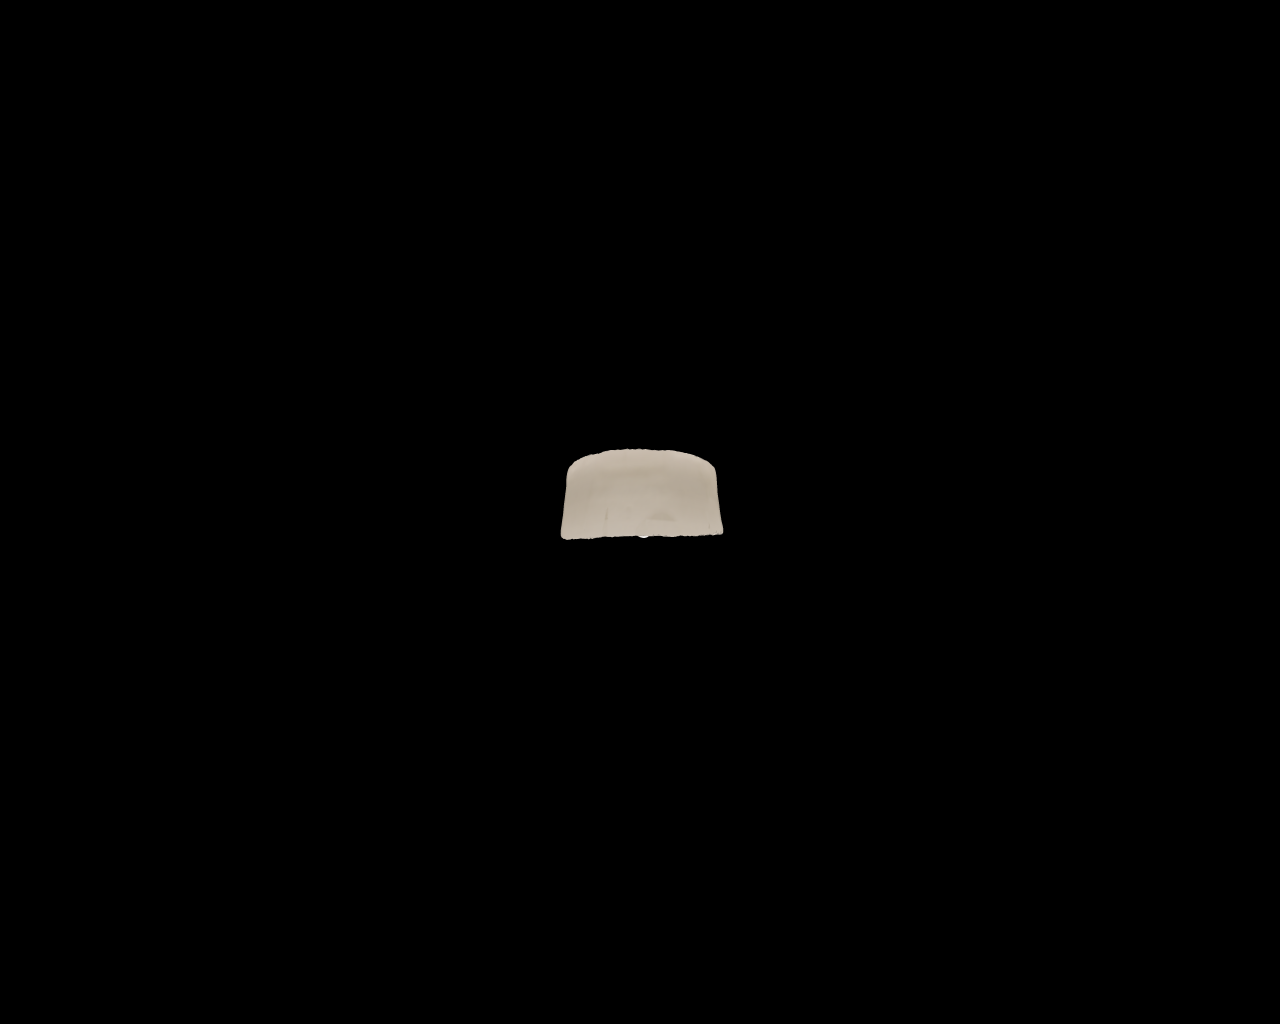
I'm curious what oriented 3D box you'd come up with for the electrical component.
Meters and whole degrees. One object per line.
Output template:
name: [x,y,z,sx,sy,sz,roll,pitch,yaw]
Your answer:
electrical component: [0.001,-0.003,0.650,0.099,0.064,0.099,0,-14,0]
